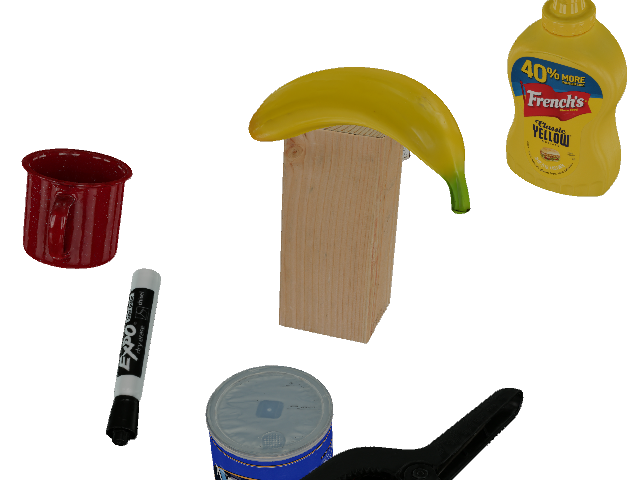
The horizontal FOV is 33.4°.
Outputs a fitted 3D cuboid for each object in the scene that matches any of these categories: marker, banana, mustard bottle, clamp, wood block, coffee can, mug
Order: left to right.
[{"bbox_3d":[-0.214,-0.022,0.917,0.093,0.081,0.117,8,21,-6],"label":"mug"},{"bbox_3d":[-0.117,0.072,0.671,0.020,0.121,0.020,2,-36,1],"label":"marker"},{"bbox_3d":[-0.039,0.191,0.895,0.103,0.140,0.103,-1,36,1],"label":"coffee can"},{"bbox_3d":[0.019,-0.021,0.987,0.091,0.206,0.090,11,29,15],"label":"wood block"},{"bbox_3d":[0.023,-0.077,0.675,0.037,0.069,0.198,16,6,-45],"label":"banana"},{"bbox_3d":[0.068,0.159,0.700,0.210,0.036,0.164,-5,28,-3],"label":"clamp"},{"bbox_3d":[0.201,-0.126,0.874,0.096,0.191,0.058,23,53,29],"label":"mustard bottle"}]

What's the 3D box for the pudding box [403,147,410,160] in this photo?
[{"bbox_3d":[0.056,-0.129,1.484,0.113,0.039,0.090,-26,40,-32],"label":"pudding box"}]
